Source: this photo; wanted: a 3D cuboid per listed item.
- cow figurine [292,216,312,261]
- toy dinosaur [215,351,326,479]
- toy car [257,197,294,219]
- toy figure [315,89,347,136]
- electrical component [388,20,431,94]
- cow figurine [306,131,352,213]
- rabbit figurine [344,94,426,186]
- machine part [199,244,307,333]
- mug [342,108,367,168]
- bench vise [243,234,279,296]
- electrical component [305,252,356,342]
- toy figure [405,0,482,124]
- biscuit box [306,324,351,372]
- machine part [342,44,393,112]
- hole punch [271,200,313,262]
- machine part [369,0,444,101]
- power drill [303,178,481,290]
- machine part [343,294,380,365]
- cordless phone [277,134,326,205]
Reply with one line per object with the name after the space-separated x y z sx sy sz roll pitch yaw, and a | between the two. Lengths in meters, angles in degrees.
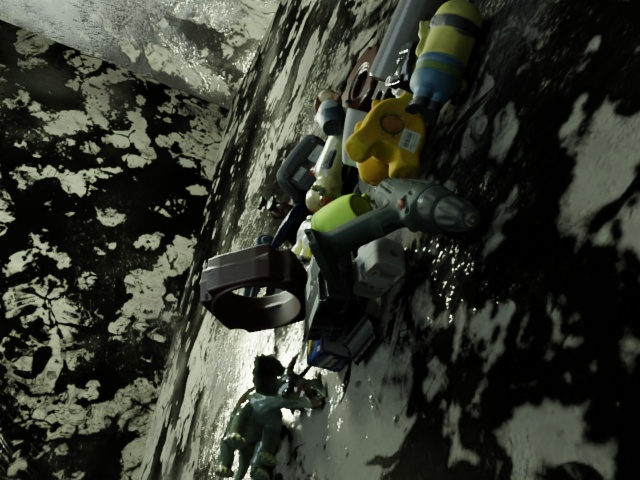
0.000 -0.003 1.080 0.167 0.068 0.098 -169 93 -71 | cow figurine
-0.124 0.353 1.055 0.404 0.131 0.192 -56 12 48 | toy dinosaur
-0.111 -0.080 1.429 0.202 0.089 0.053 -168 95 -70 | toy car
0.021 -0.273 1.117 0.154 0.064 0.057 -98 22 -47 | toy figure
0.169 -0.301 0.895 0.048 0.075 0.119 -159 83 -71 | electrical component
0.029 -0.143 1.124 0.194 0.085 0.127 -66 19 3 | cow figurine
0.103 -0.161 0.901 0.173 0.122 0.162 106 177 -68 | rabbit figurine
-0.125 0.105 1.089 0.200 0.202 0.087 61 -163 -50 | machine part
0.079 -0.195 1.044 0.109 0.081 0.107 -80 6 -78 | mug
-0.170 0.109 1.378 0.223 0.129 0.241 -53 21 43 | bench vise
0.013 0.077 0.858 0.114 0.058 0.134 110 163 -44 | electrical component
0.189 -0.270 0.808 0.089 0.082 0.180 5 72 57 | toy figure
0.017 0.124 0.946 0.062 0.059 0.203 -53 27 44 | biscuit box
0.100 -0.319 1.125 0.179 0.056 0.179 -53 26 40 | machine part
-0.053 -0.028 1.234 0.116 0.092 0.142 -88 21 -48 | hole punch
0.157 -0.366 0.984 0.243 0.079 0.079 -65 20 14 | machine part
0.084 -0.017 0.736 0.207 0.086 0.232 -33 20 1 | power drill
0.061 0.127 0.860 0.139 0.039 0.084 -99 28 -50 | machine part
-0.023 -0.149 1.277 0.146 0.089 0.184 -54 -14 -11 | cordless phone
